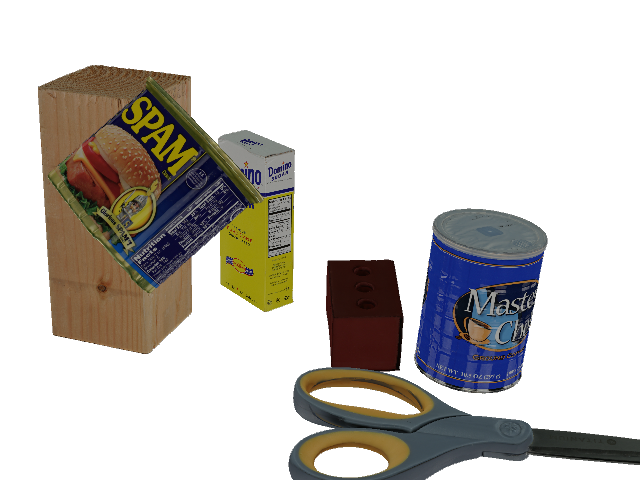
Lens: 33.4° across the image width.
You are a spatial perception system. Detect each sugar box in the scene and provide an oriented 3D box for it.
[{"bbox_3d":[-0.070,-0.022,1.146,0.048,0.176,0.093,-18,28,-34],"label":"sugar box"}]

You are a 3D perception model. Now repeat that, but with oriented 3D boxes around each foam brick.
[{"bbox_3d":[0.032,0.055,0.798,0.053,0.051,0.078,-1,32,-3],"label":"foam brick"}]

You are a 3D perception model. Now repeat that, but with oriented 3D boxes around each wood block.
[{"bbox_3d":[-0.160,-0.027,0.853,0.091,0.206,0.090,9,23,16],"label":"wood block"}]

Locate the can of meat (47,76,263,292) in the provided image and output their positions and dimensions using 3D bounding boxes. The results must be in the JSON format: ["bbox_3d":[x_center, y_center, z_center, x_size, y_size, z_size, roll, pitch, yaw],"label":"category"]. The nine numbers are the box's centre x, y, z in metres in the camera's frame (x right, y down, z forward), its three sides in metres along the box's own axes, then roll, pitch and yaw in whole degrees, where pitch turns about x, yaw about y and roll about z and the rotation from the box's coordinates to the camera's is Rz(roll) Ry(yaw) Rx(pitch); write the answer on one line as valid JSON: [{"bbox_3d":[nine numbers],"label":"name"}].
[{"bbox_3d":[-0.096,-0.032,0.608,0.102,0.084,0.057,46,-4,38],"label":"can of meat"}]

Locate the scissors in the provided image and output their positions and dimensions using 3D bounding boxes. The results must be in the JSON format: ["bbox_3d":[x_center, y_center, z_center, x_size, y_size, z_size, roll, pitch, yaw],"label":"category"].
[{"bbox_3d":[0.073,0.100,0.484,0.202,0.016,0.096,12,32,22],"label":"scissors"}]

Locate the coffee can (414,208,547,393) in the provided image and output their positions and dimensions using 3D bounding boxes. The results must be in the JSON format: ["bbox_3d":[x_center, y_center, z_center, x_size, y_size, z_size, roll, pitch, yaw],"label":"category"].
[{"bbox_3d":[0.145,0.054,0.982,0.103,0.140,0.103,5,23,-2],"label":"coffee can"}]
